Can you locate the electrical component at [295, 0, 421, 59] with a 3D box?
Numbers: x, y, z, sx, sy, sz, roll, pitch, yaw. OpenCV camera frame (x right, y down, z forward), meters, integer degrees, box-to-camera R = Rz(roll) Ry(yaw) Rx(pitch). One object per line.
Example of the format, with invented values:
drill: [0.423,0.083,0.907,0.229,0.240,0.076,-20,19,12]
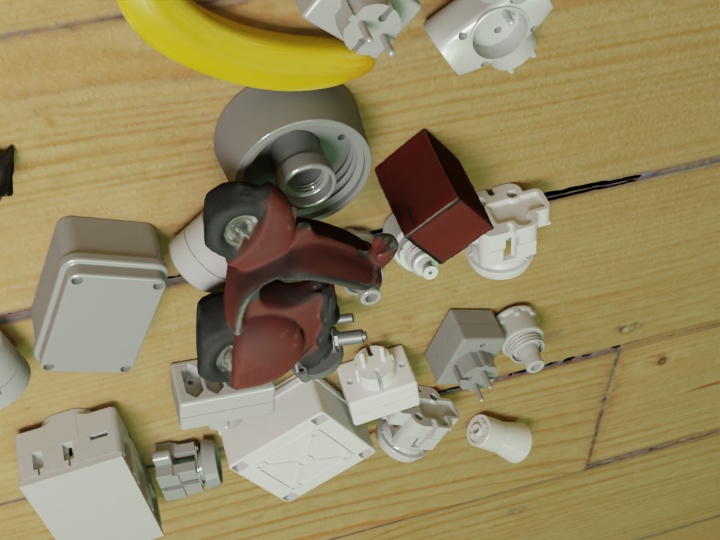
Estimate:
electrical component: [0.002,-0.160,0.670,0.066,0.076,0.047,21,125,-40]

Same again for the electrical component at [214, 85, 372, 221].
electrical component: [-0.044,-0.078,0.756,0.108,0.060,0.108,-13,140,-11]

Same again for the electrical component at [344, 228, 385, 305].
electrical component: [0.000,0.000,0.862,0.043,0.062,0.043,-13,140,-11]

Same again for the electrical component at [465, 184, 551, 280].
electrical component: [0.116,-0.030,0.886,0.078,0.058,0.057,-15,137,-8]

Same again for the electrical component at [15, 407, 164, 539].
electrical component: [-0.242,0.193,0.971,0.089,0.061,0.150,-16,140,-6]

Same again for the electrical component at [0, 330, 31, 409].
electrical component: [-0.288,0.073,0.822,0.055,0.055,0.047,-20,137,-3]

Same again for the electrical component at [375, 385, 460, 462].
electrical component: [0.051,0.152,1.063,0.078,0.058,0.057,11,128,-34]

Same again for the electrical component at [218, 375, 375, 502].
electrical component: [-0.059,0.159,1.020,0.109,0.056,0.109,-32,140,12]

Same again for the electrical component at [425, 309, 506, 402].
electrical component: [0.103,0.085,0.994,0.047,0.076,0.065,1,135,-26]

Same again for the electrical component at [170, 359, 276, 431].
electrical component: [-0.121,0.116,0.950,0.083,0.047,0.075,-9,138,-16]

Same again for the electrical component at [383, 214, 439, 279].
electrical component: [0.045,-0.018,0.855,0.040,0.078,0.040,-7,123,-11]

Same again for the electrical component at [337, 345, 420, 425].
electrical component: [0.015,0.096,0.989,0.066,0.047,0.076,-18,140,-5]

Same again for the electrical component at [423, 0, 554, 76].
electrical component: [0.096,-0.163,0.735,0.077,0.044,0.079,-35,139,15]

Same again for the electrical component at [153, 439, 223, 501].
electrical component: [-0.161,0.186,1.015,0.055,0.048,0.066,-10,139,-2]

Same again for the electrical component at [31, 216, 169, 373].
electrical component: [-0.196,0.021,0.802,0.078,0.057,0.113,5,134,-28]

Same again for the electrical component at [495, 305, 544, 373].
electrical component: [0.153,0.067,1.008,0.048,0.062,0.048,-13,140,-11]

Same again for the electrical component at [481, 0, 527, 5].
electrical component: [0.078,-0.208,0.666,0.058,0.057,0.078,-38,138,18]

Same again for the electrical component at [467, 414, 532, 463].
electrical component: [0.146,0.177,1.147,0.065,0.044,0.044,22,124,-35]

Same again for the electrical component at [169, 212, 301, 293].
electrical component: [-0.072,-0.008,0.829,0.074,0.052,0.138,-39,138,19]
